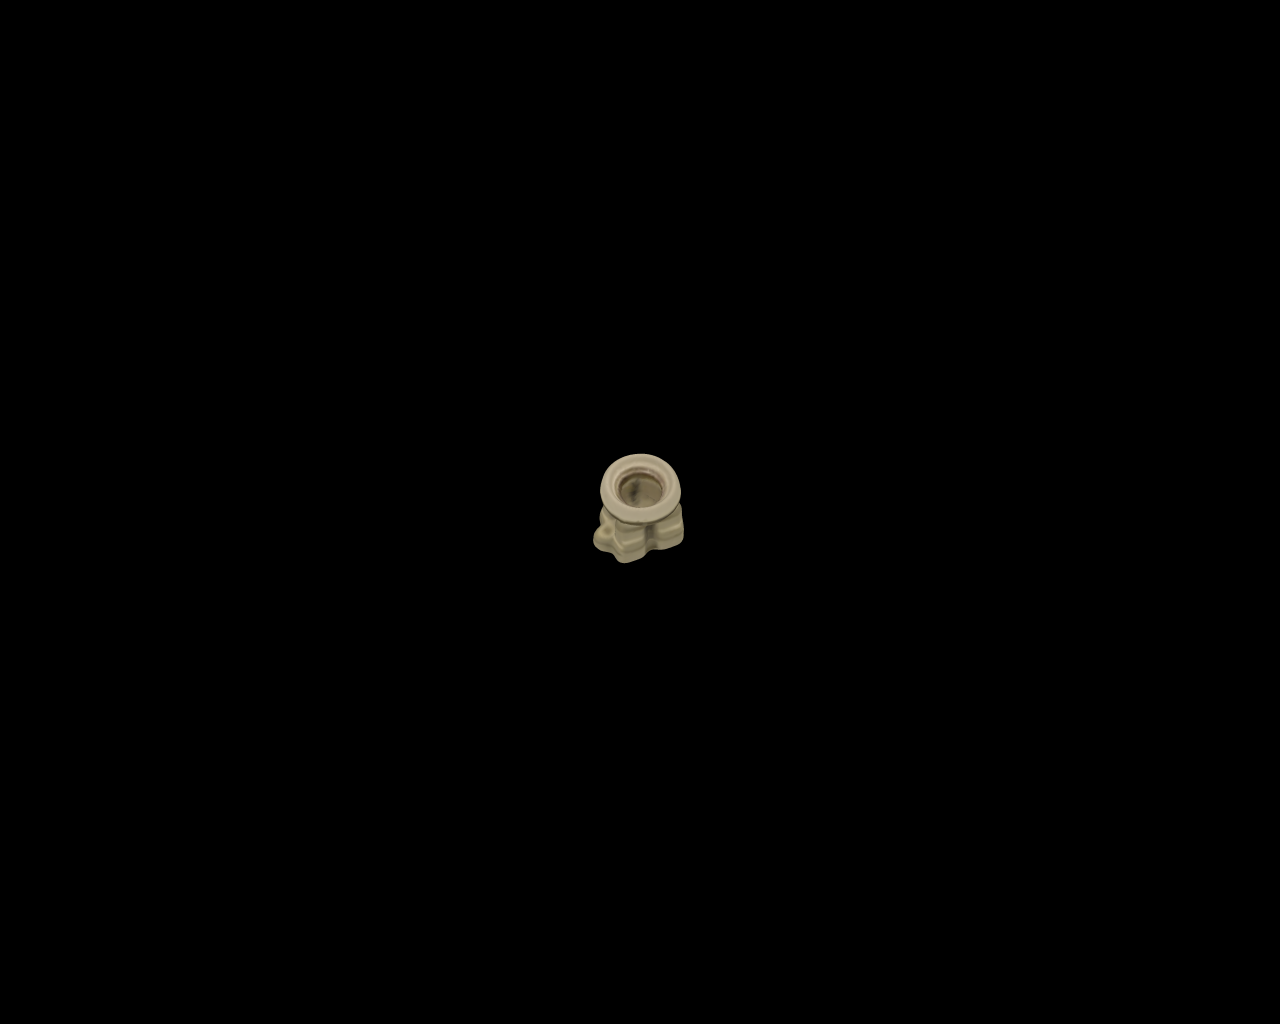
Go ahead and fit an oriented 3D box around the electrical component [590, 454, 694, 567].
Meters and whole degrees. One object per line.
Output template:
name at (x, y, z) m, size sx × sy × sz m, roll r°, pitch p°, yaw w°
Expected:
electrical component at (0.001, -0.003, 0.650) m, size 0.066 × 0.048 × 0.055 m, roll -20°, pitch -31°, yaw -13°
